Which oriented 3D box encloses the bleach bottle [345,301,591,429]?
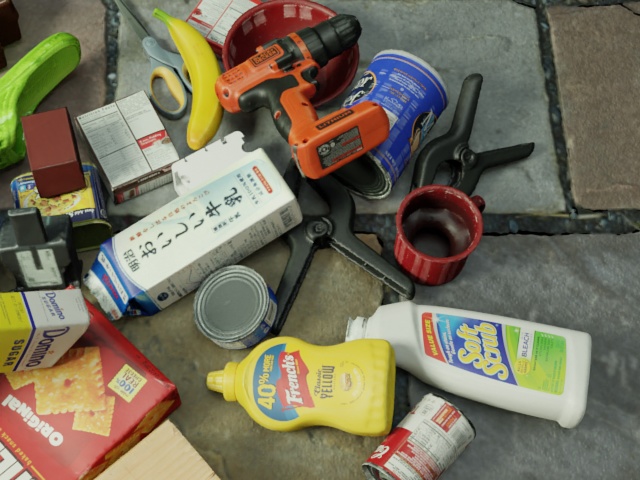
[{"bbox_3d":[0.151,0.124,1.117,0.251,0.068,0.102,10,65,5],"label":"bleach bottle"}]

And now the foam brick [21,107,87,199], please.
[{"bbox_3d":[-0.286,-0.094,1.146,0.051,0.053,0.078,-13,60,-10],"label":"foam brick"}]

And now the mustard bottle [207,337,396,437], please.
[{"bbox_3d":[-0.022,0.147,1.086,0.192,0.058,0.096,0,74,12],"label":"mustard bottle"}]

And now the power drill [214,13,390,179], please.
[{"bbox_3d":[-0.002,-0.161,1.159,0.184,0.057,0.188,-31,48,-8],"label":"power drill"}]

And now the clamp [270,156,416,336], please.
[{"bbox_3d":[-0.008,0.001,1.182,0.164,0.036,0.210,-20,66,-8],"label":"clamp"}]

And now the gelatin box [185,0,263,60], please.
[{"bbox_3d":[-0.118,-0.267,1.311,0.073,0.030,0.089,27,65,8],"label":"gelatin box"}]

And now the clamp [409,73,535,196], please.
[{"bbox_3d":[0.159,-0.106,1.221,0.171,0.039,0.120,-38,99,-20],"label":"clamp"}]

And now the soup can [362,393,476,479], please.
[{"bbox_3d":[0.100,0.212,1.068,0.068,0.068,0.102,39,68,15],"label":"soup can"}]

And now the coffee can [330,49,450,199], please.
[{"bbox_3d":[0.070,-0.132,1.214,0.103,0.103,0.140,29,66,11],"label":"coffee can"}]

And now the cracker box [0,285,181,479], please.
[{"bbox_3d":[-0.272,0.173,1.066,0.164,0.072,0.213,42,70,17],"label":"cracker box"}]

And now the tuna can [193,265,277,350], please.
[{"bbox_3d":[-0.089,0.072,1.130,0.086,0.033,0.086,-8,64,16],"label":"tuna can"}]

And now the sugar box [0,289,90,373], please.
[{"bbox_3d":[-0.306,0.087,0.967,0.175,0.093,0.048,1,57,-43],"label":"sugar box"}]

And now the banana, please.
[{"bbox_3d":[-0.144,-0.184,1.241,0.069,0.037,0.198,-4,60,-28],"label":"banana"}]

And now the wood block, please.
[{"bbox_3d":[-0.194,0.278,1.009,0.205,0.090,0.091,-38,73,-19],"label":"wood block"}]

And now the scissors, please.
[{"bbox_3d":[-0.186,-0.235,1.300,0.096,0.016,0.202,-14,66,-12],"label":"scissors"}]

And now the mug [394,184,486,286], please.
[{"bbox_3d":[0.134,-0.008,1.168,0.117,0.081,0.093,-38,71,-19],"label":"mug"}]

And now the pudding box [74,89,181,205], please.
[{"bbox_3d":[-0.218,-0.108,1.224,0.090,0.039,0.113,-25,66,-13],"label":"pudding box"}]

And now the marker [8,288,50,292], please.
[{"bbox_3d":[-0.321,0.058,1.148,0.121,0.020,0.020,-26,68,-15],"label":"marker"}]

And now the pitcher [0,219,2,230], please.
[{"bbox_3d":[-0.417,0.068,1.056,0.145,0.149,0.242,12,51,-5],"label":"pitcher"}]

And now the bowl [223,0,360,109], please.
[{"bbox_3d":[-0.035,-0.208,1.272,0.162,0.055,0.162,1,64,-2],"label":"bowl"}]

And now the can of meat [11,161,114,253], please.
[{"bbox_3d":[-0.285,-0.033,1.174,0.102,0.057,0.084,-12,63,-9],"label":"can of meat"}]
